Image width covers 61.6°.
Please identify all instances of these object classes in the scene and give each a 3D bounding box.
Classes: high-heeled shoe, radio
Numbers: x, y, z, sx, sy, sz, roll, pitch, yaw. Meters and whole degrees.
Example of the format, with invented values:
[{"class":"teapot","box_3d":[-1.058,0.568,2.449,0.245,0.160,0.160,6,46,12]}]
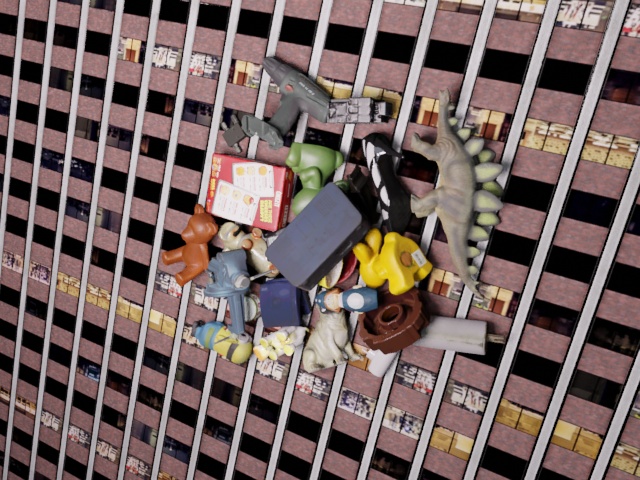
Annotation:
[{"class":"high-heeled shoe","box_3d":[0.144,-0.124,1.268,0.145,0.086,0.248,30,126,47]},{"class":"radio","box_3d":[-0.002,-0.004,1.203,0.229,0.073,0.131,-47,63,8]}]

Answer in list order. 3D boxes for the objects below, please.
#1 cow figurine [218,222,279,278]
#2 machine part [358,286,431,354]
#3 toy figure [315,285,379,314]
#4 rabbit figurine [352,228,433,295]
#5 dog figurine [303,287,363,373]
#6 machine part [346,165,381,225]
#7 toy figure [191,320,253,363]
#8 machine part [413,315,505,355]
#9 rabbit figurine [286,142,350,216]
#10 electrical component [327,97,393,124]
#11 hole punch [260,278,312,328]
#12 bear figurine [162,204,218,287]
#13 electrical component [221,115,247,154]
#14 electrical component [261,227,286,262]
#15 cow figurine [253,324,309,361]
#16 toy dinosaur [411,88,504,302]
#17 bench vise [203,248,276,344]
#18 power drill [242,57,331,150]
[{"class":"cow figurine","box_3d":[-0.180,0.024,1.396,0.195,0.085,0.127,39,149,-2]},{"class":"machine part","box_3d":[0.170,0.181,1.240,0.179,0.179,0.056,-27,119,23]},{"class":"toy figure","box_3d":[0.061,0.139,1.265,0.155,0.057,0.064,-3,64,13]},{"class":"rabbit figurine","box_3d":[0.144,0.059,1.248,0.162,0.122,0.173,49,147,-3]},{"class":"dog figurine","box_3d":[0.006,0.228,1.359,0.172,0.121,0.190,-22,75,20]},{"class":"machine part","box_3d":[0.102,-0.102,1.246,0.039,0.084,0.138,-15,111,24]},{"class":"toy figure","box_3d":[-0.268,0.275,1.477,0.180,0.082,0.089,14,114,15]},{"class":"machine part","box_3d":[0.298,0.216,1.238,0.243,0.079,0.079,3,98,22]},{"class":"rabbit figurine","box_3d":[-0.010,-0.133,1.297,0.159,0.121,0.170,10,86,-1]},{"class":"electrical component","box_3d":[0.096,-0.294,1.230,0.134,0.115,0.058,3,103,22]},{"class":"hole punch","box_3d":[-0.095,0.161,1.369,0.142,0.092,0.115,-7,111,26]},{"class":"bear figurine","box_3d":[-0.337,0.011,1.413,0.120,0.132,0.195,50,147,23]},{"class":"electrical component","box_3d":[-0.222,-0.277,1.412,0.063,0.021,0.094,-30,85,22]},{"class":"electrical component","box_3d":[-0.080,0.005,1.317,0.119,0.047,0.075,-16,83,-1]},{"class":"cow figurine","box_3d":[-0.104,0.263,1.408,0.167,0.098,0.068,-29,92,45]},{"class":"toy dinosaur","box_3d":[0.301,-0.093,1.182,0.199,0.105,0.470,-1,102,19]},{"class":"bench vise","box_3d":[-0.216,0.138,1.346,0.224,0.129,0.240,8,106,49]},{"class":"power drill","box_3d":[-0.095,-0.322,1.281,0.232,0.207,0.086,34,149,10]}]
